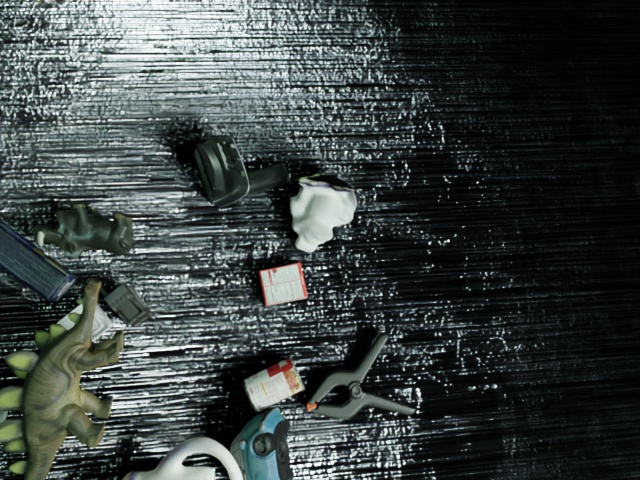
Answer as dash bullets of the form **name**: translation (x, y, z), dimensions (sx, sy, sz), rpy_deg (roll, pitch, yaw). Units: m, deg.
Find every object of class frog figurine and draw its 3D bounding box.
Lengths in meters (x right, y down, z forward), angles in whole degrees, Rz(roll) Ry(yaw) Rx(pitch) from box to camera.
- **frog figurine**: translation (0.003, -0.055, 1.088), dimensions (0.137, 0.125, 0.157), rpy_deg (6, 112, -12)

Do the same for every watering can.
- **watering can**: translation (-0.239, 0.522, 0.898), dimensions (0.224, 0.104, 0.348), rpy_deg (-2, 89, -1)
